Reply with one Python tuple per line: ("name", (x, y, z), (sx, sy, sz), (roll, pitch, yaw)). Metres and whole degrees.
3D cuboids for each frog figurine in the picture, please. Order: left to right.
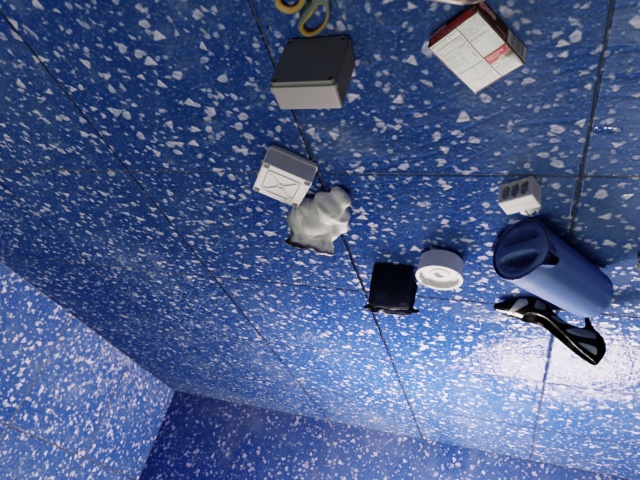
("frog figurine", (0.003, -0.058, 1.147), (0.137, 0.124, 0.157), (25, 111, 3))

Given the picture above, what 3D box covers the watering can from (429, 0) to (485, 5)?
("watering can", (0.110, -0.382, 0.565), (0.348, 0.106, 0.219), (11, 148, 6))
